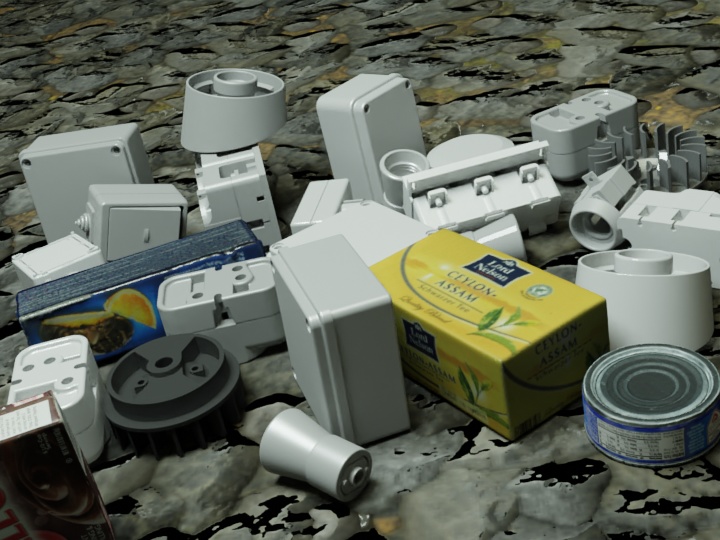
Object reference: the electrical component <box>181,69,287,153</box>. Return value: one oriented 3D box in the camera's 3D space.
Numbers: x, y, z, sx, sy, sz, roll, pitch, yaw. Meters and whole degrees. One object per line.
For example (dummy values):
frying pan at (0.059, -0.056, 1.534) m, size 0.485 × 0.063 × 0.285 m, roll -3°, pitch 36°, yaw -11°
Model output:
electrical component at (-0.117, -0.149, 0.997) m, size 0.099 × 0.064 × 0.099 m, roll 3°, pitch 27°, yaw -1°

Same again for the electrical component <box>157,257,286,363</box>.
electrical component at (-0.103, 0.034, 0.835) m, size 0.095 × 0.059 × 0.053 m, roll -12°, pitch 29°, yaw 0°

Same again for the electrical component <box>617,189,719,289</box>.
electrical component at (0.250, -0.026, 0.818) m, size 0.089 × 0.050 × 0.056 m, roll 11°, pitch 36°, yaw 36°

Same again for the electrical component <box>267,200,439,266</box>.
electrical component at (0.000, 0.000, 0.860) m, size 0.109 × 0.056 × 0.109 m, roll -27°, pitch 32°, yaw -26°

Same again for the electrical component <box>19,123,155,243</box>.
electrical component at (-0.259, -0.079, 1.045) m, size 0.109 × 0.108 × 0.056 m, roll -7°, pitch 27°, yaw 9°

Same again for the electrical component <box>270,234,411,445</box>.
electrical component at (-0.014, 0.047, 0.729) m, size 0.056 × 0.108 × 0.108 m, roll -16°, pitch 29°, yaw -13°

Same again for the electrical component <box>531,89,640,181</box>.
electrical component at (0.209, -0.122, 0.994) m, size 0.095 × 0.059 × 0.054 m, roll -23°, pitch 31°, yaw -19°

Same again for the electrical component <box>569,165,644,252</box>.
electrical component at (0.201, -0.047, 0.872) m, size 0.055 × 0.066 × 0.048 m, roll -47°, pitch 8°, yaw -34°

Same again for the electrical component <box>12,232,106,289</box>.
electrical component at (-0.259, 0.011, 0.942) m, size 0.062 × 0.061 × 0.096 m, roll -26°, pitch 24°, yaw -23°

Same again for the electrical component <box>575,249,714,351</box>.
electrical component at (0.199, 0.020, 0.758) m, size 0.099 × 0.064 × 0.099 m, roll -1°, pitch 12°, yaw 0°

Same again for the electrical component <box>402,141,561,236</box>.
electrical component at (0.103, -0.058, 0.909) m, size 0.121 × 0.078 × 0.063 m, roll -15°, pitch 58°, yaw -6°

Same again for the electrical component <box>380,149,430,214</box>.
electrical component at (0.038, -0.069, 0.958) m, size 0.044 × 0.065 × 0.044 m, roll 1°, pitch 44°, yaw -1°

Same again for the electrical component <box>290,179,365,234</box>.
electrical component at (-0.012, -0.043, 0.951) m, size 0.076 × 0.047 × 0.083 m, roll -4°, pitch 30°, yaw 14°

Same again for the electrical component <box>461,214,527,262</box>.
electrical component at (0.098, -0.016, 0.869) m, size 0.065 × 0.044 × 0.044 m, roll -15°, pitch 29°, yaw 4°

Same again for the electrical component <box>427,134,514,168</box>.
electrical component at (0.104, -0.089, 0.984) m, size 0.080 × 0.051 × 0.080 m, roll -9°, pitch 29°, yaw 5°

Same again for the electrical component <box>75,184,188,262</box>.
electrical component at (-0.209, -0.040, 0.979) m, size 0.096 × 0.061 × 0.061 m, roll -2°, pitch 23°, yaw -25°

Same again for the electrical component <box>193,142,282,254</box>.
electrical component at (-0.114, -0.070, 0.994) m, size 0.062 × 0.089 × 0.150 m, roll -14°, pitch 29°, yaw -4°

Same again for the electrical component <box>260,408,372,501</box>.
electrical component at (-0.025, 0.118, 0.677) m, size 0.065 × 0.044 × 0.044 m, roll 19°, pitch 41°, yaw 36°

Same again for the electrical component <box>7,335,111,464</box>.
electrical component at (-0.212, 0.098, 0.764) m, size 0.054 × 0.059 × 0.095 m, roll -14°, pitch 29°, yaw -4°

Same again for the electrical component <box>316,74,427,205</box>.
electrical component at (0.015, -0.121, 1.013) m, size 0.057 × 0.113 × 0.078 m, roll 13°, pitch 37°, yaw 42°
